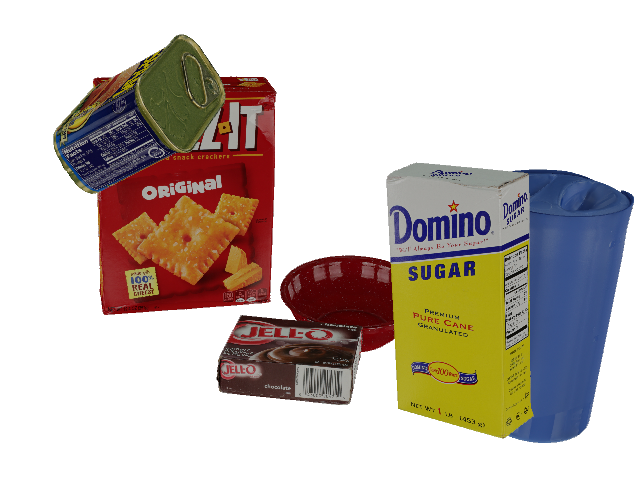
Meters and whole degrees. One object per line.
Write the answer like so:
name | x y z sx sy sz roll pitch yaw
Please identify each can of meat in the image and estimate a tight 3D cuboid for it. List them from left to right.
can of meat | -0.123 -0.085 0.722 0.084 0.057 0.102 -23 24 28

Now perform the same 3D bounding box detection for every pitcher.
pitcher | 0.201 0.064 0.996 0.149 0.243 0.145 5 21 9

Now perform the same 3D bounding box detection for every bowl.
bowl | 0.036 0.077 1.185 0.162 0.055 0.162 1 28 -1

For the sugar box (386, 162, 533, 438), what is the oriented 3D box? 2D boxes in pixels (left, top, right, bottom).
sugar box | 0.095 0.039 0.731 0.094 0.176 0.048 9 22 40

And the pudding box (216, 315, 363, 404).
pudding box | -0.024 0.100 0.908 0.113 0.039 0.090 6 20 6

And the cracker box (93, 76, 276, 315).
cracker box | -0.127 -0.042 1.003 0.164 0.214 0.072 -3 21 -14
